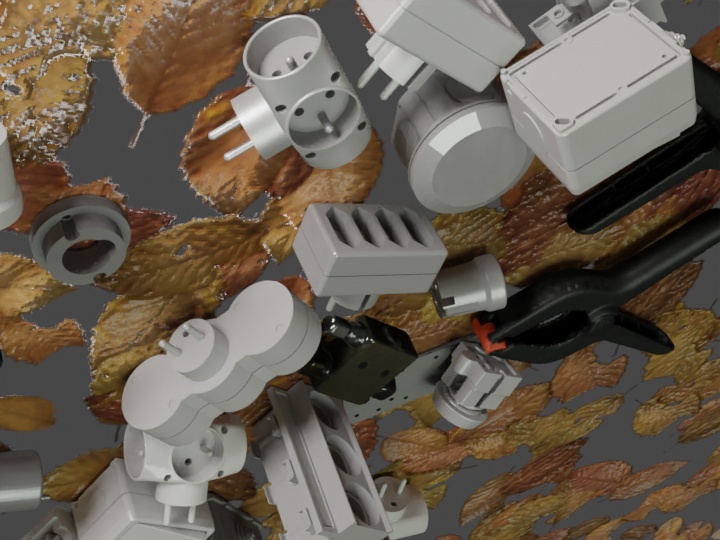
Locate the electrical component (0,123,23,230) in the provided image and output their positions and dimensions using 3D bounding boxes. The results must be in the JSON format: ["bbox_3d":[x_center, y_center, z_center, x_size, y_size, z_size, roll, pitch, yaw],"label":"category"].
[{"bbox_3d":[-0.190,-0.047,0.532,0.040,0.040,0.046,-11,134,-20],"label":"electrical component"}]

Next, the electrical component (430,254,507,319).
[{"bbox_3d":[0.076,0.013,0.760,0.046,0.040,0.040,-14,141,-7],"label":"electrical component"}]

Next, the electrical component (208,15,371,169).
[{"bbox_3d":[-0.042,-0.084,0.573,0.079,0.044,0.077,-30,142,3],"label":"electrical component"}]

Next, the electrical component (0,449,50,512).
[{"bbox_3d":[-0.247,0.141,0.714,0.078,0.040,0.040,1,134,-32],"label":"electrical component"}]

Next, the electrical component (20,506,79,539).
[{"bbox_3d":[-0.210,0.222,0.820,0.056,0.050,0.089,-43,140,19],"label":"electrical component"}]

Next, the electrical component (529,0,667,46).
[{"bbox_3d":[0.133,-0.155,0.598,0.081,0.042,0.064,-35,138,9],"label":"electrical component"}]

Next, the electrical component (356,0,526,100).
[{"bbox_3d":[0.029,-0.121,0.570,0.083,0.047,0.075,19,124,-43],"label":"electrical component"}]

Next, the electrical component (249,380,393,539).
[{"bbox_3d":[-0.032,0.151,0.788,0.063,0.121,0.079,-40,140,20],"label":"electrical component"}]

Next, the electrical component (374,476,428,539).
[{"bbox_3d":[0.021,0.209,0.950,0.077,0.043,0.079,-7,138,-24],"label":"electrical component"}]

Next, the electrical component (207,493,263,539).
[{"bbox_3d":[-0.131,0.238,0.888,0.100,0.048,0.099,-32,142,7],"label":"electrical component"}]

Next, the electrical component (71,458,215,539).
[{"bbox_3d":[-0.156,0.189,0.806,0.096,0.061,0.062,22,121,-45],"label":"electrical component"}]

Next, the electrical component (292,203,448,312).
[{"bbox_3d":[0.000,0.000,0.693,0.083,0.047,0.075,-1,136,-30],"label":"electrical component"}]

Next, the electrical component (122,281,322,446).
[{"bbox_3d":[-0.099,0.055,0.693,0.138,0.052,0.074,-35,142,10],"label":"electrical component"}]

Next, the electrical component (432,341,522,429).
[{"bbox_3d":[0.089,0.091,0.846,0.066,0.048,0.055,13,120,-40],"label":"electrical component"}]

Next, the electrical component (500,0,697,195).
[{"bbox_3d":[0.135,-0.094,0.577,0.096,0.061,0.061,-32,140,-3],"label":"electrical component"}]

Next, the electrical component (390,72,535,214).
[{"bbox_3d":[0.060,-0.077,0.637,0.080,0.051,0.080,-16,141,-14],"label":"electrical component"}]

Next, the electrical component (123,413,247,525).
[{"bbox_3d":[-0.126,0.143,0.767,0.077,0.044,0.079,2,96,-32],"label":"electrical component"}]
